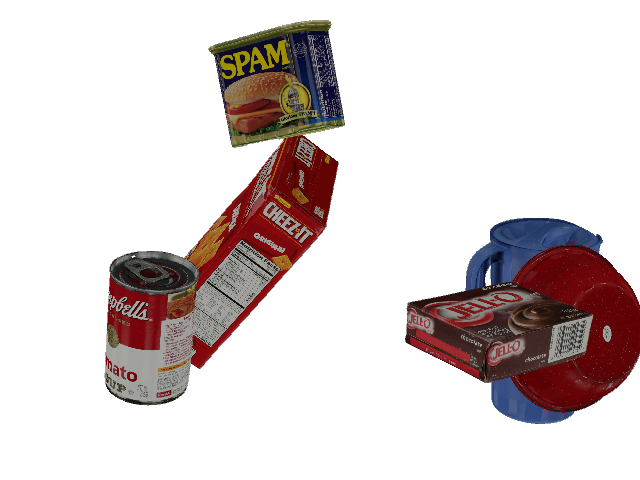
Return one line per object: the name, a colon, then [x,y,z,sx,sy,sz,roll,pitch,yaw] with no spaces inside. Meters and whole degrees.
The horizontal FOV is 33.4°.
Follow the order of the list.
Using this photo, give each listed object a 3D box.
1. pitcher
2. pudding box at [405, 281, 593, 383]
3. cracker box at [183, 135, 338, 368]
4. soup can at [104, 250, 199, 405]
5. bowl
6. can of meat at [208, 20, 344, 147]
pitcher: [0.263,0.101,1.326,0.149,0.243,0.144,6,19,18]
pudding box: [0.134,0.067,0.809,0.113,0.039,0.090,-7,19,-36]
cracker box: [-0.077,0.005,1.103,0.072,0.214,0.164,36,24,-12]
soup can: [-0.133,0.068,0.832,0.068,0.102,0.068,7,24,-3]
bowl: [0.248,0.084,0.998,0.161,0.162,0.055,0,1,-27]
can of meat: [-0.034,-0.124,0.860,0.102,0.084,0.057,-7,6,35]
